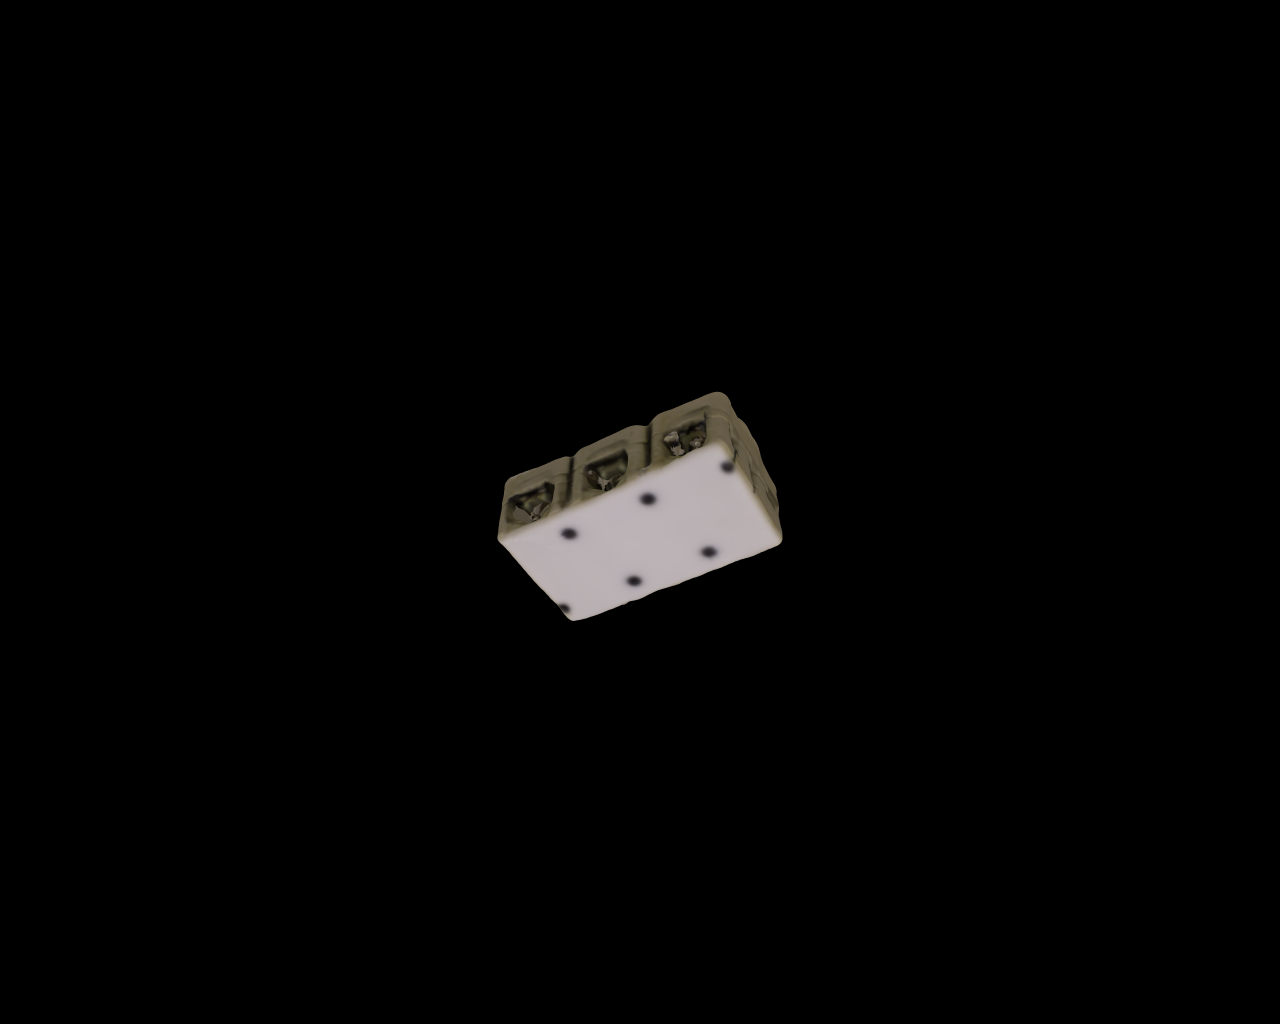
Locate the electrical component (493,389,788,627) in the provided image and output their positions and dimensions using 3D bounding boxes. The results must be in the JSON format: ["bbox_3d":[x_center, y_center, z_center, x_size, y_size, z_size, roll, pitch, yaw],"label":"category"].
[{"bbox_3d":[0.001,-0.003,0.650,0.150,0.089,0.062,-22,38,18],"label":"electrical component"}]
